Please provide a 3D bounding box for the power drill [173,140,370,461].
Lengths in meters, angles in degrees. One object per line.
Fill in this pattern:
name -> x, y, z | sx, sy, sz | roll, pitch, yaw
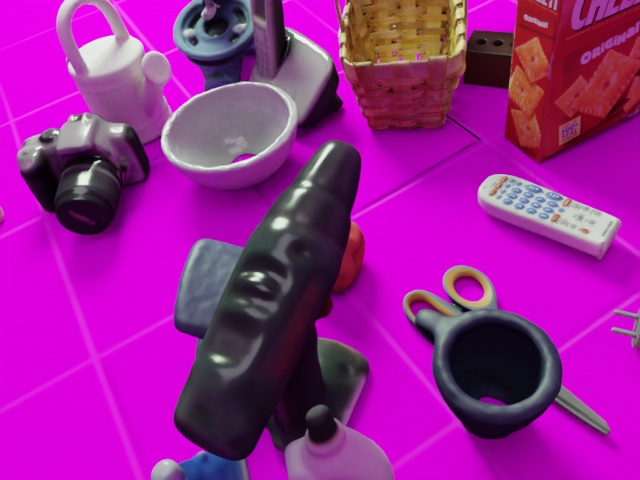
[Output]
power drill -> -0.016, 0.068, 0.438 | 0.075, 0.209, 0.230 | 14, 54, 22

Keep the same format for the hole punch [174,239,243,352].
hole punch -> -0.074, 0.056, 0.538 | 0.101, 0.091, 0.108 | -3, 50, 9

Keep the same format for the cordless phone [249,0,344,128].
cordless phone -> -0.044, -0.248, 0.728 | 0.094, 0.185, 0.147 | -34, 52, -18

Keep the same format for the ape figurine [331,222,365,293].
ape figurine -> 0.005, 0.002, 0.567 | 0.077, 0.092, 0.076 | -6, 49, 6

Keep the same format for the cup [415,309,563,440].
cup -> 0.123, 0.109, 0.451 | 0.117, 0.095, 0.092 | 33, 63, 32

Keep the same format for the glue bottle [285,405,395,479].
glue bottle -> 0.009, 0.152, 0.385 | 0.078, 0.173, 0.037 | -16, 49, -2

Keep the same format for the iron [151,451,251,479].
iron -> -0.118, 0.232, 0.363 | 0.118, 0.142, 0.258 | 7, 52, 17

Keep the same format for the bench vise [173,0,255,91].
bench vise -> -0.155, -0.333, 0.799 | 0.121, 0.220, 0.207 | -16, 49, -2

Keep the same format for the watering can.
watering can -> -0.265, -0.225, 0.745 | 0.172, 0.194, 0.101 | 0, 50, 11

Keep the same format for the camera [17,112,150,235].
camera -> -0.293, -0.078, 0.688 | 0.143, 0.101, 0.136 | -10, 49, 3

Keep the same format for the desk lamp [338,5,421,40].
desk lamp -> 0.117, -0.392, 0.800 | 0.203, 0.214, 0.118 | 0, 50, 12

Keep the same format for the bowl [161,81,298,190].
bowl -> -0.102, -0.115, 0.700 | 0.167, 0.075, 0.167 | -5, 49, 7

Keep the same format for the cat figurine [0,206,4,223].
cat figurine -> -0.469, -0.043, 0.682 | 0.128, 0.118, 0.067 | -40, 54, -22
